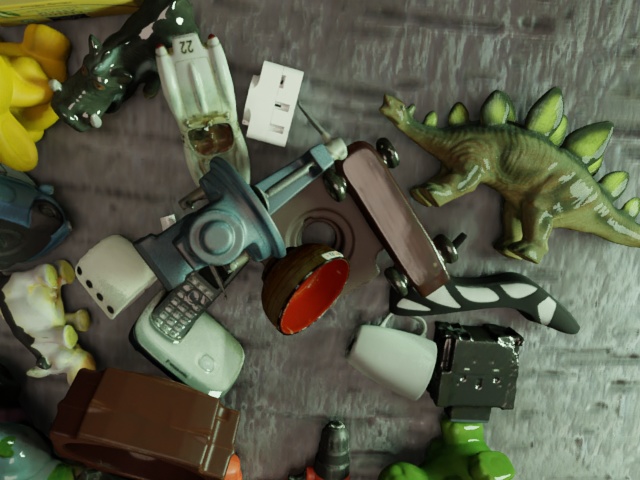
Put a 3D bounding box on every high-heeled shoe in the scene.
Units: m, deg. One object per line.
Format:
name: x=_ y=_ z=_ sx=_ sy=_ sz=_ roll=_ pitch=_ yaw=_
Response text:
high-heeled shoe: x=0.218 y=0.097 z=0.716 sx=0.249 sy=0.086 sz=0.145 roll=36 pitch=100 yaw=-7

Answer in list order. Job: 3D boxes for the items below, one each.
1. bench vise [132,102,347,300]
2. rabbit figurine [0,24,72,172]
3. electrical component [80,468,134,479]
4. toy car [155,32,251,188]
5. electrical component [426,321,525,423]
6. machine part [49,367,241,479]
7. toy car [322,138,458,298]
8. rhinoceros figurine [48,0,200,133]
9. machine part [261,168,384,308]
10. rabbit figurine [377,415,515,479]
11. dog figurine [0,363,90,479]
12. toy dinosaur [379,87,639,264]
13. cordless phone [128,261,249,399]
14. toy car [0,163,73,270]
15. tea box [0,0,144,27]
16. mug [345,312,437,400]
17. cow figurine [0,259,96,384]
bench vise: x=-0.076 y=-0.034 z=0.577 sx=0.240 sy=0.223 sz=0.129 roll=-37 pitch=91 yaw=-14
rabbit figurine: x=-0.348 y=-0.157 z=0.562 sx=0.122 sy=0.173 sz=0.162 roll=9 pitch=97 yaw=-11
electrical component: x=-0.275 y=0.324 z=0.727 sx=0.063 sy=0.094 sz=0.021 roll=31 pitch=90 yaw=26
toy car: x=-0.127 y=-0.135 z=0.611 sx=0.073 sy=0.056 sz=0.201 roll=-12 pitch=134 yaw=-5
electrical component: x=0.211 y=0.184 z=0.743 sx=0.115 sy=0.058 sz=0.134 roll=3 pitch=102 yaw=-4
machine part: x=-0.207 y=0.232 z=0.650 sx=0.201 sy=0.087 sz=0.201 roll=20 pitch=144 yaw=-8
toy car: x=0.085 y=-0.025 z=0.638 sx=0.089 sy=0.053 sz=0.202 roll=-35 pitch=99 yaw=-6
rhinoceros figurine: x=-0.213 y=-0.196 z=0.596 sx=0.190 sy=0.112 sz=0.073 roll=-45 pitch=104 yaw=-3
machine part: x=-0.001 y=-0.002 z=0.685 sx=0.179 sy=0.056 sz=0.179 roll=-1 pitch=101 yaw=-5
rabbit figurine: x=0.151 y=0.331 z=0.743 sx=0.170 sy=0.121 sz=0.158 roll=-4 pitch=125 yaw=-19
dog figurine: x=-0.387 y=0.270 z=0.693 sx=0.108 sy=0.192 sz=0.219 roll=-34 pitch=137 yaw=0
toy dinosaur: x=0.280 y=-0.070 z=0.673 sx=0.471 sy=0.105 sz=0.198 roll=28 pitch=95 yaw=-15
cordless phone: x=-0.135 y=0.096 z=0.690 sx=0.146 sy=0.089 sz=0.184 roll=43 pitch=77 yaw=-12
toy car: x=-0.380 y=-0.039 z=0.616 sx=0.109 sy=0.161 sz=0.103 roll=-36 pitch=59 yaw=18
tea box: x=-0.287 y=-0.278 z=0.578 sx=0.170 sy=0.098 sz=0.068 roll=-8 pitch=102 yaw=-2
mug: x=0.094 y=0.144 z=0.717 sx=0.107 sy=0.081 sz=0.109 roll=20 pitch=76 yaw=-3
cow figurine: x=-0.346 y=0.112 z=0.673 sx=0.098 sy=0.068 sz=0.167 roll=-12 pitch=100 yaw=4
